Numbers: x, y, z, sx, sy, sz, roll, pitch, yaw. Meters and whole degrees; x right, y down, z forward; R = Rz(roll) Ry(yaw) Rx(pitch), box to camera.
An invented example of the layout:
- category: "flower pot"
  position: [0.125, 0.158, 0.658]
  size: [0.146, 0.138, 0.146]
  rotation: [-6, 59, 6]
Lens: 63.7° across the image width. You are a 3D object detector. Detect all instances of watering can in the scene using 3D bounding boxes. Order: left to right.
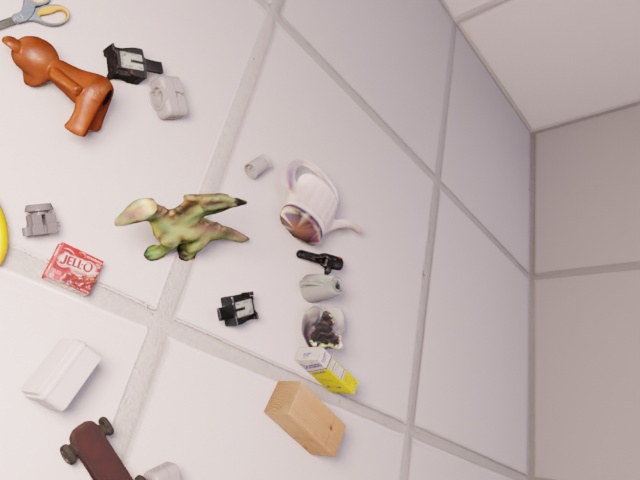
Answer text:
- category: "watering can"
  position: [0.005, -0.075, 1.500]
  size: [0.342, 0.103, 0.229]
  rotation: [49, 49, -28]

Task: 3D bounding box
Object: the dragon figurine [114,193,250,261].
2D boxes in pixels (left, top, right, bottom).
- category: "dragon figurine"
  position: [-0.252, -0.038, 1.103]
  size: [0.411, 0.240, 0.123]
  rotation: [-1, 76, -47]

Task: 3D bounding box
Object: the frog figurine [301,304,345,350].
- category: "frog figurine"
  position: [0.010, 0.236, 1.443]
  size: [0.137, 0.122, 0.161]
  rotation: [48, 7, -7]
